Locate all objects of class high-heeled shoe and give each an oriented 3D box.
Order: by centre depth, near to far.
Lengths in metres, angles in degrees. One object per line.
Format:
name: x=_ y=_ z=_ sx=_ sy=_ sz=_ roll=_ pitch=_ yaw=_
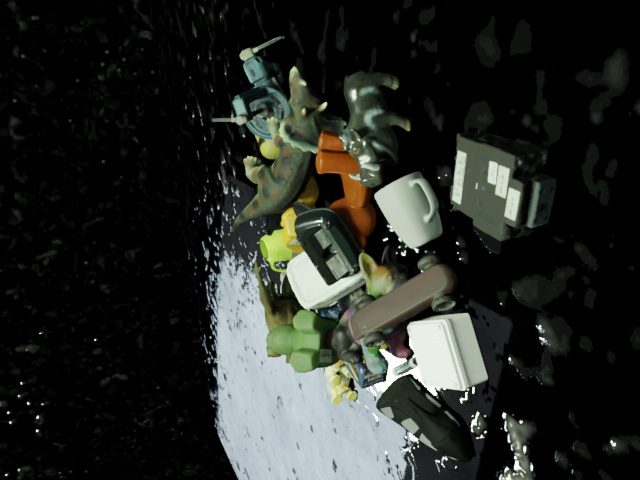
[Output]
high-heeled shoe: x=0.190 y=0.330 z=0.990 sx=0.145 sy=0.086 sz=0.248 roll=42 pitch=170 yaw=3

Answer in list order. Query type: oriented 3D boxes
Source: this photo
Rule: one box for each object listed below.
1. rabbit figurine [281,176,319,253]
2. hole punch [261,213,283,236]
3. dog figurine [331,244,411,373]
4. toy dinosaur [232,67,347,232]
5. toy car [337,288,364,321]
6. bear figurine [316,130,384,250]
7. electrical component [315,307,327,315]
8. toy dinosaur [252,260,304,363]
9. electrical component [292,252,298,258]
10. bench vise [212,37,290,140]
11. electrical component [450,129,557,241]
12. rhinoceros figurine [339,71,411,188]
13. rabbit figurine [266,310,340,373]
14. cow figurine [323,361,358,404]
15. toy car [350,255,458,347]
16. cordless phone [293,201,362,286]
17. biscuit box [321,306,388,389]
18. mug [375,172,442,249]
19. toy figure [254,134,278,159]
rabbit figurine: x=-0.030 y=-0.063 z=1.225 sx=0.162 sy=0.122 sz=0.173 roll=125 pitch=142 yaw=-72
hole punch: x=-0.094 y=-0.092 z=1.324 sx=0.092 sy=0.116 sz=0.142 roll=-118 pitch=26 yaw=-49
dog figurine: x=0.096 y=0.119 z=0.998 sx=0.192 sy=0.108 sz=0.219 roll=8 pitch=106 yaw=51
toy dinosaur: x=-0.072 y=-0.141 z=1.107 sx=0.404 sy=0.131 sz=0.192 roll=-65 pitch=27 yaw=22
toy car: x=0.056 y=0.101 z=1.154 sx=0.073 sy=0.056 sz=0.202 roll=-48 pitch=59 yaw=55
bear figurine: x=0.049 y=-0.087 z=0.987 sx=0.120 sy=0.132 sz=0.195 roll=-84 pitch=4 yaw=-53
electrical component: x=0.003 y=0.199 z=1.300 sx=0.048 sy=0.075 sz=0.119 roll=-33 pitch=76 yaw=65
toy dinosaur: x=-0.088 y=0.192 z=1.343 sx=0.470 sy=0.105 sz=0.198 roll=69 pitch=-169 yaw=-65
electrical component: x=-0.039 y=0.036 z=1.354 sx=0.078 sy=0.045 sz=0.102 roll=14 pitch=121 yaw=33
bench vise: x=-0.134 y=-0.315 z=1.192 sx=0.129 sy=0.241 sz=0.223 roll=-6 pitch=113 yaw=23
electrical component: x=0.226 y=-0.066 z=0.669 sx=0.134 sy=0.058 sz=0.114 roll=44 pitch=143 yaw=51
rhinoceros figurine: x=0.083 y=-0.181 z=0.869 sx=0.073 sy=0.112 sz=0.190 roll=162 pitch=103 yaw=-65
rabbit figurine: x=-0.032 y=0.202 z=1.132 sx=0.170 sy=0.159 sz=0.121 roll=-6 pitch=86 yaw=42
cow figurine: x=0.040 y=0.301 z=1.278 sx=0.098 sy=0.068 sz=0.167 roll=-126 pitch=27 yaw=-55
toy car: x=0.134 y=0.103 z=0.870 sx=0.202 sy=0.053 sz=0.089 roll=-37 pitch=52 yaw=27
cordless phone: x=-0.001 y=-0.003 z=1.039 sx=0.146 sy=0.089 sz=0.184 roll=57 pitch=174 yaw=-23
biscuit box: x=0.069 y=0.229 z=1.179 sx=0.203 sy=0.063 sz=0.059 roll=49 pitch=143 yaw=47
mug: x=0.151 y=-0.047 z=0.837 sx=0.107 sy=0.081 sz=0.109 roll=63 pitch=150 yaw=3
toy figure: x=-0.135 y=-0.285 z=1.350 sx=0.180 sy=0.082 sz=0.089 roll=59 pitch=163 yaw=26
